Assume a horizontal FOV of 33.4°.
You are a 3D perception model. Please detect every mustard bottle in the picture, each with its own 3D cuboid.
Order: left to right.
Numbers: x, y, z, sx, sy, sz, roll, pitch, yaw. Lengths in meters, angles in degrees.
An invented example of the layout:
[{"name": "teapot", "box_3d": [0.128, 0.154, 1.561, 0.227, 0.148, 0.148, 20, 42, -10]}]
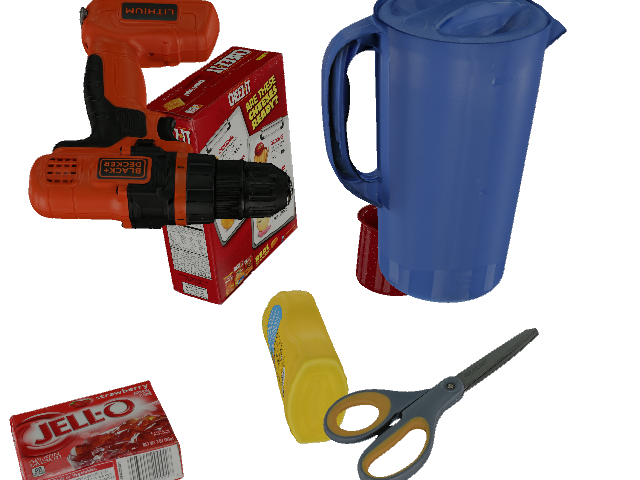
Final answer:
[{"name": "mustard bottle", "box_3d": [-0.021, 0.104, 1.040, 0.058, 0.096, 0.192, -4, 28, -11]}]

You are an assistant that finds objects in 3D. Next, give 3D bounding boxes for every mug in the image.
[{"name": "mug", "box_3d": [0.097, 0.012, 1.230, 0.117, 0.081, 0.093, 3, 25, -5]}]

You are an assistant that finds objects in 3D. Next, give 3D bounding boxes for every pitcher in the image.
[{"name": "pitcher", "box_3d": [0.094, -0.074, 0.852, 0.149, 0.243, 0.144, 18, 36, 26]}]

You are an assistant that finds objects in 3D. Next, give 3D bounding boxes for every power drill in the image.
[{"name": "power drill", "box_3d": [-0.113, -0.094, 0.788, 0.184, 0.187, 0.057, 1, -33, -5]}]

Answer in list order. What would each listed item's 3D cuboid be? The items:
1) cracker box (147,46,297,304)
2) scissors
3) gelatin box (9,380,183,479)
[{"name": "cracker box", "box_3d": [-0.098, -0.069, 1.098, 0.072, 0.214, 0.164, 13, 37, 26]}, {"name": "scissors", "box_3d": [0.081, 0.114, 0.836, 0.096, 0.016, 0.201, 23, 48, 29]}, {"name": "gelatin box", "box_3d": [-0.134, 0.121, 0.631, 0.089, 0.030, 0.073, -12, 26, -18]}]
